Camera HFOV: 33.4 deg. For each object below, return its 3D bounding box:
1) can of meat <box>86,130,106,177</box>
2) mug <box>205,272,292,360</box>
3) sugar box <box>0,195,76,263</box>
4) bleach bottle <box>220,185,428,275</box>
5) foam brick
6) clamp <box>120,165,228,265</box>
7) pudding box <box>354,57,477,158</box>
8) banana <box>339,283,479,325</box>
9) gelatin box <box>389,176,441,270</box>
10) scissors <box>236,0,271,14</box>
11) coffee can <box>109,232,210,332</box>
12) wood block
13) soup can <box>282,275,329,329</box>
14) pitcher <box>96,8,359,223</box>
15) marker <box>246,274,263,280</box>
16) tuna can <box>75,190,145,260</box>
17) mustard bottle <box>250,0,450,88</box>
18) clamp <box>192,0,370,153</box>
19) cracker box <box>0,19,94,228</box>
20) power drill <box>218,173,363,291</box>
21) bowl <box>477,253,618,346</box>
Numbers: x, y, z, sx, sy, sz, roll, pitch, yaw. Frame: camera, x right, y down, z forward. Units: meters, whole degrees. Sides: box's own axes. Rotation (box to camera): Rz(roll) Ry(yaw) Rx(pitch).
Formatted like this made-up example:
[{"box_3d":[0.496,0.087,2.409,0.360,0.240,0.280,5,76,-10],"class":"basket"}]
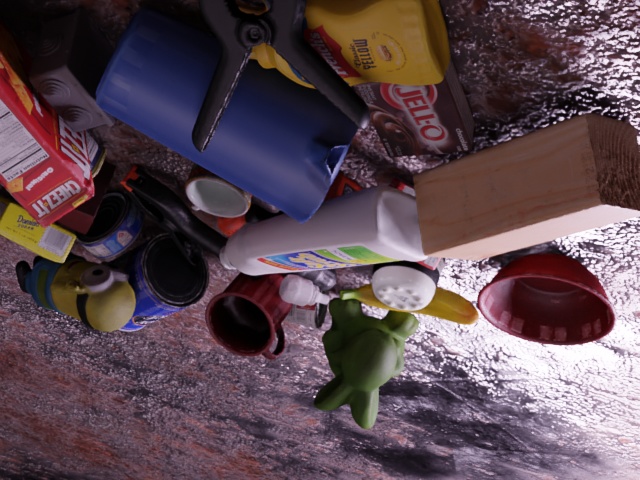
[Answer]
[{"box_3d":[-0.314,-0.111,1.237,0.102,0.057,0.084,-3,142,28],"class":"can of meat"},{"box_3d":[-0.078,0.094,1.332,0.093,0.081,0.117,-24,107,32],"class":"mug"},{"box_3d":[-0.373,-0.018,1.358,0.093,0.048,0.176,30,177,-23],"class":"sugar box"},{"box_3d":[-0.008,0.001,1.152,0.251,0.068,0.102,-13,157,41],"class":"bleach bottle"},{"box_3d":[-0.289,-0.057,1.291,0.053,0.078,0.051,24,150,-13],"class":"foam brick"},{"box_3d":[-0.180,-0.023,1.321,0.171,0.039,0.120,44,151,-16],"class":"clamp"},{"box_3d":[0.094,-0.130,1.033,0.090,0.039,0.113,-2,146,26],"class":"pudding box"},{"box_3d":[0.122,0.079,1.329,0.198,0.069,0.037,6,113,37],"class":"banana"},{"box_3d":[0.105,-0.018,1.179,0.089,0.073,0.030,25,-171,-17],"class":"gelatin box"},{"box_3d":[-0.115,-0.264,0.935,0.201,0.016,0.096,31,144,-25],"class":"scissors"},{"box_3d":[-0.228,0.057,1.424,0.102,0.102,0.141,33,145,-27],"class":"coffee can"},{"box_3d":[0.202,-0.047,1.043,0.090,0.090,0.207,4,164,-44],"class":"wood block"},{"box_3d":[-0.044,0.077,1.406,0.102,0.068,0.068,8,149,12],"class":"soup can"},{"box_3d":[-0.092,-0.126,1.056,0.242,0.145,0.149,27,136,-11],"class":"pitcher"},{"box_3d":[-0.103,0.025,1.336,0.020,0.020,0.121,39,175,-34],"class":"marker"},{"box_3d":[-0.263,-0.020,1.332,0.086,0.086,0.033,-6,142,32],"class":"tuna can"},{"box_3d":[0.015,-0.181,0.967,0.192,0.058,0.096,0,138,26],"class":"mustard bottle"},{"box_3d":[-0.061,-0.176,0.930,0.165,0.036,0.210,-14,110,14],"class":"clamp"},{"box_3d":[-0.314,-0.141,1.056,0.072,0.164,0.213,-31,126,6],"class":"cracker box"},{"box_3d":[-0.004,-0.004,1.265,0.184,0.057,0.188,33,145,-32],"class":"power drill"},{"box_3d":[0.267,0.062,1.248,0.162,0.055,0.162,12,149,7],"class":"bowl"}]
